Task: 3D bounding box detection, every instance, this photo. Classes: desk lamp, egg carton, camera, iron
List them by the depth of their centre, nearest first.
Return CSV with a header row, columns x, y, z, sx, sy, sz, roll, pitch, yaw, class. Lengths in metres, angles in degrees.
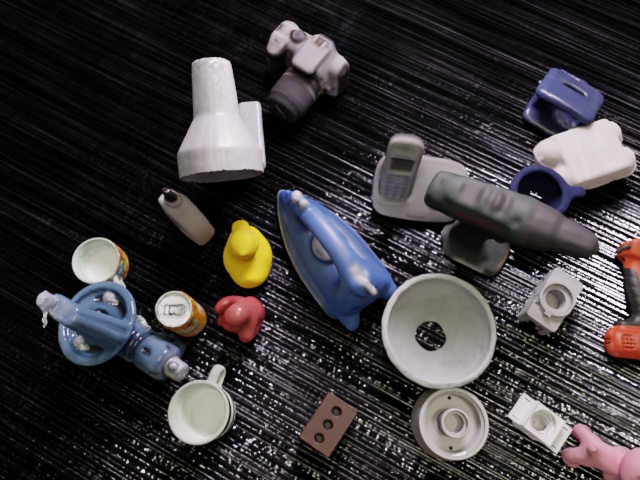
x,y,z,sx,sy,sz,roll,pitch,yaw,class
0.008,0.003,0.856,0.119,0.141,0.258,-36,77,-9,iron
-0.146,-0.161,0.865,0.118,0.213,0.203,-6,74,-1,desk lamp
0.428,-0.132,0.931,0.150,0.069,0.107,-20,75,-5,egg carton
-0.040,-0.278,0.957,0.143,0.101,0.137,34,77,9,camera

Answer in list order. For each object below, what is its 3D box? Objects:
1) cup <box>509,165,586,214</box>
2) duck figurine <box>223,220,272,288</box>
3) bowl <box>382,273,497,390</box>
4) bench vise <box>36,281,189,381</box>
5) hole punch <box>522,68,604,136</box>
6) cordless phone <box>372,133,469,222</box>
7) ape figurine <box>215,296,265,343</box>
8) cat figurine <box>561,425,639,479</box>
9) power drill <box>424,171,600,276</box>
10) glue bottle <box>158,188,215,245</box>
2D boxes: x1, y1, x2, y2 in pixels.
x,y,z,sx,sy,sz,roll,pitch,yaw,class
0.343,-0.060,0.898,0.117,0.095,0.091,-4,74,-1,cup
-0.115,0.019,0.881,0.077,0.086,0.104,-10,74,-3,duck figurine
0.171,0.138,0.853,0.167,0.075,0.167,0,74,0,bowl
-0.276,0.118,0.784,0.207,0.220,0.121,11,74,3,bench vise
0.407,-0.234,0.949,0.108,0.091,0.101,34,77,9,hole punch
0.156,-0.098,0.862,0.147,0.185,0.094,5,74,2,cordless phone
-0.120,0.114,0.851,0.076,0.092,0.078,-23,75,-6,ape figurine
0.417,0.307,0.782,0.127,0.118,0.067,24,76,7,cat figurine
0.255,-0.015,0.826,0.229,0.208,0.076,26,76,7,power drill
-0.207,-0.044,0.853,0.078,0.173,0.037,36,77,10,glue bottle
